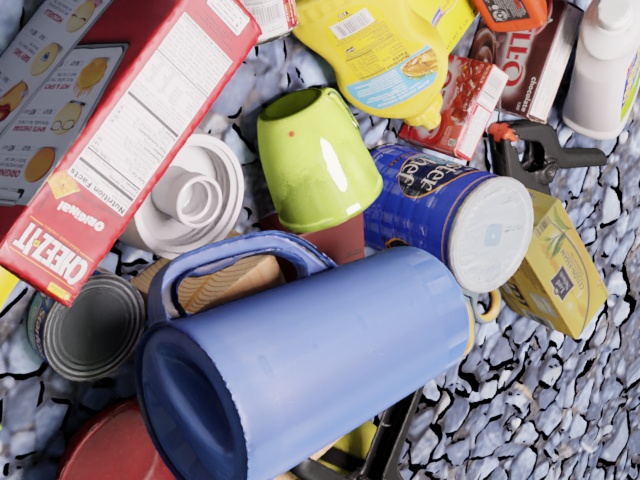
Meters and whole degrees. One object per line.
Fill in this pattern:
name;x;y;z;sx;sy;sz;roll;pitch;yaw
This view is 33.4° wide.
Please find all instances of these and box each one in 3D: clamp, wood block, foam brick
clamp;0.238;-0.081;1.119;0.120;0.039;0.171;-55;133;-12
clamp;0.047;0.213;0.953;0.164;0.036;0.210;-36;132;-30
wood block;-0.062;0.100;0.890;0.090;0.090;0.206;-38;128;-24
foam brick;-0.006;0.001;0.928;0.078;0.051;0.053;-22;121;-34

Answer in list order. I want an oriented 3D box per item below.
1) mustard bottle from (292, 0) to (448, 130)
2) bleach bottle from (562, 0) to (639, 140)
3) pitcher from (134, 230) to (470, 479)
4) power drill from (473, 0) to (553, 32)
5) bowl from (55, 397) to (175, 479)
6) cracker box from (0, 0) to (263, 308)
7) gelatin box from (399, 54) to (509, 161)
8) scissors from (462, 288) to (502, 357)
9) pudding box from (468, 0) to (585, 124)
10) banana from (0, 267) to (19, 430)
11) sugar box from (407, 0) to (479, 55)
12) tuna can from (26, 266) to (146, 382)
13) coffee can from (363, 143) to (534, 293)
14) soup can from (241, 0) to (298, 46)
mustard bottle;0.053;-0.157;0.896;0.096;0.058;0.191;-25;135;19
bleach bottle;0.273;-0.172;1.016;0.250;0.068;0.102;28;83;-75
pitcher;-0.009;0.077;0.788;0.242;0.145;0.149;-21;132;-38
power drill;0.175;-0.292;0.935;0.184;0.057;0.187;48;54;-39
bowl;-0.155;0.189;0.865;0.161;0.055;0.162;-17;117;-36
cracker box;-0.155;-0.080;0.685;0.072;0.164;0.213;42;77;-40
gelatin box;0.121;-0.123;0.976;0.030;0.073;0.089;25;89;-44
scissors;0.150;0.027;1.101;0.096;0.016;0.202;-25;122;-34
pudding box;0.187;-0.174;1.003;0.039;0.090;0.113;9;101;-44
banana;-0.223;0.035;0.755;0.069;0.037;0.198;26;84;-32
sugar box;0.074;-0.240;0.908;0.093;0.048;0.176;-55;134;-11
tuna can;-0.178;0.062;0.811;0.085;0.034;0.086;-17;117;-36
coffee can;0.104;-0.022;0.953;0.102;0.141;0.103;-17;117;-36
soup can;-0.057;-0.202;0.791;0.068;0.069;0.102;-31;125;-29
